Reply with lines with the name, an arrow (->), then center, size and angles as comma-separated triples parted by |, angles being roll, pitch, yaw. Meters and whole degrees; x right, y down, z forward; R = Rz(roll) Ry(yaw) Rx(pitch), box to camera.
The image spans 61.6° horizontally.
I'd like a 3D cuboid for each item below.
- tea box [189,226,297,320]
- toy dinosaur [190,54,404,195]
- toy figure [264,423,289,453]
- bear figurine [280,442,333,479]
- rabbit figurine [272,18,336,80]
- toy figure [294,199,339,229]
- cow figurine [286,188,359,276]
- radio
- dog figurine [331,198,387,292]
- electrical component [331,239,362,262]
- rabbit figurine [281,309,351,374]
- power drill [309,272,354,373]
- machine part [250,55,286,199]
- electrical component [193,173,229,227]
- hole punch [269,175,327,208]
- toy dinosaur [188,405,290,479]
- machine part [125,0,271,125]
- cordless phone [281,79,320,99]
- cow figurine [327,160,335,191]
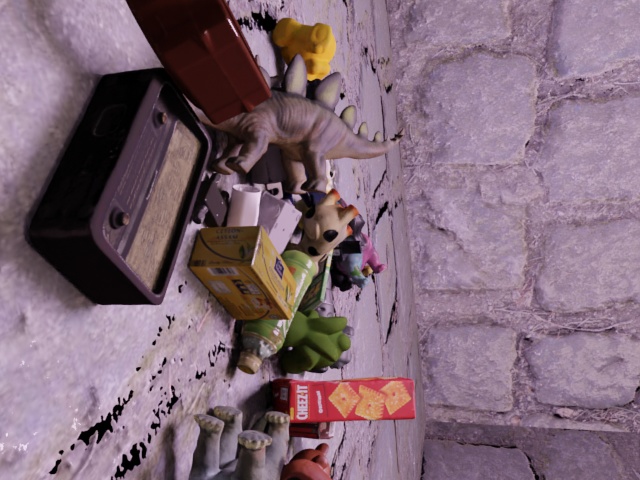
tea box -> -0.105, 0.052, 0.783 | 0.169, 0.098, 0.068 | 66, 27, -55
toy dinosaur -> -0.022, -0.171, 0.845 | 0.471, 0.105, 0.198 | 10, 91, -46
toy figure -> -0.092, 0.363, 0.861 | 0.064, 0.058, 0.154 | 41, 38, -17
bear figurine -> -0.012, 0.399, 0.847 | 0.120, 0.132, 0.195 | -42, 160, -6
rabbit figurine -> -0.040, -0.337, 1.090 | 0.162, 0.122, 0.173 | 42, 61, -80
toy figure -> 0.000, -0.054, 1.176 | 0.082, 0.089, 0.180 | -62, 168, 18
cow figurine -> -0.002, -0.003, 1.028 | 0.127, 0.085, 0.194 | -39, 167, -18
radio -> -0.191, -0.059, 0.550 | 0.131, 0.073, 0.229 | 66, 25, -53
dog figurine -> 0.063, 0.009, 1.350 | 0.108, 0.191, 0.219 | -31, 95, -31
electrical component -> 0.041, 0.009, 1.247 | 0.048, 0.119, 0.074 | -56, 138, -63
rabbit figurine -> -0.029, 0.180, 0.977 | 0.170, 0.159, 0.121 | 36, 62, -50
power drill -> 0.020, 0.195, 1.219 | 0.207, 0.086, 0.232 | 65, 29, -61
machine part -> -0.091, -0.183, 0.901 | 0.079, 0.079, 0.243 | -56, 139, -64
electrical component -> -0.154, -0.049, 0.763 | 0.063, 0.021, 0.094 | 71, 22, -44
hole punch -> -0.047, -0.112, 1.029 | 0.142, 0.092, 0.115 | -40, 122, -65
toy dinosaur -> -0.114, 0.325, 0.700 | 0.404, 0.131, 0.192 | 46, 56, -72
machine part -> -0.143, -0.246, 0.599 | 0.201, 0.087, 0.200 | 63, 3, 23
cordless phone -> -0.034, -0.211, 1.034 | 0.146, 0.089, 0.184 | -54, 156, -15
cow figurine -> -0.008, -0.164, 1.204 | 0.167, 0.068, 0.098 | 68, 19, -51
